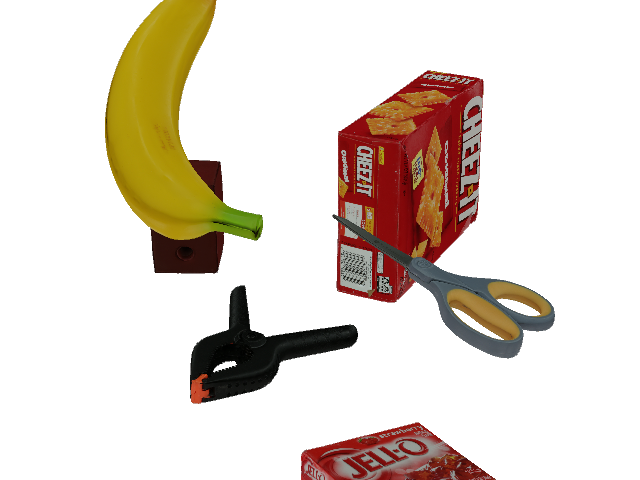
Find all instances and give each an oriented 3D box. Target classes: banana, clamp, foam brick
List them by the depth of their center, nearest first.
[{"bbox_3d":[-0.078,-0.066,0.556,0.069,0.198,0.037,-5,-40,-11],"label":"banana"},{"bbox_3d":[-0.106,-0.020,0.850,0.053,0.078,0.051,0,26,2],"label":"foam brick"},{"bbox_3d":[-0.065,0.118,1.149,0.165,0.036,0.209,14,28,19],"label":"clamp"}]

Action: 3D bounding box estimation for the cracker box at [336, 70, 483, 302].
[{"bbox_3d":[0.092,-0.058,1.046,0.072,0.164,0.213,13,29,26],"label":"cracker box"}]

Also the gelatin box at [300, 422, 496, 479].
[{"bbox_3d":[0.043,0.139,0.611,0.089,0.030,0.073,-6,22,-33],"label":"gelatin box"}]

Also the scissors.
[{"bbox_3d":[0.097,0.025,0.808,0.096,0.016,0.202,-6,33,-29],"label":"scissors"}]
